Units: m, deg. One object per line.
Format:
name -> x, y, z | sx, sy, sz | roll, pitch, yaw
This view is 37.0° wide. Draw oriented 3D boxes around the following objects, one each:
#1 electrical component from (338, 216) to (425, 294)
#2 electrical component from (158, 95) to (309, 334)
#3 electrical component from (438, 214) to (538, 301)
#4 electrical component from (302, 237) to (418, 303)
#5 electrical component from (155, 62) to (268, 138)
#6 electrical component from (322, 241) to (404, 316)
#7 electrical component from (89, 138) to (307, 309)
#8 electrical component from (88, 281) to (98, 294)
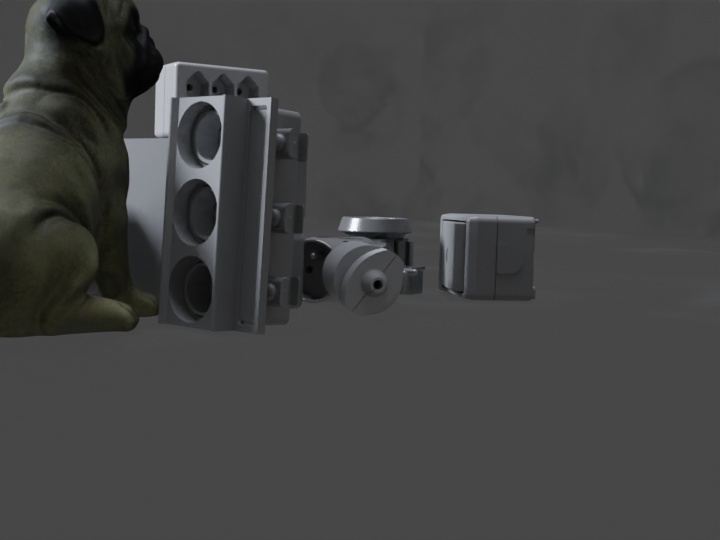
electrical component -> 0.011, -0.013, 0.838 | 0.078, 0.057, 0.058 | 4, 5, 31
electrical component -> -0.069, -0.030, 0.587 | 0.079, 0.121, 0.063 | 5, 2, 40
electrical component -> 0.091, -0.011, 0.822 | 0.061, 0.061, 0.096 | 1, 4, -11
electrical component -> 0.000, 0.000, 0.747 | 0.079, 0.043, 0.077 | 4, 4, 25
electrical component -> -0.108, -0.111, 0.730 | 0.066, 0.047, 0.077 | 0, 4, -30
electrical component -> 0.003, 0.006, 0.671 | 0.043, 0.043, 0.081 | 1, 4, -10
electrical component -> -0.120, -0.032, 0.713 | 0.186, 0.105, 0.060 | 5, 5, 39
electrical component -> -0.224, -0.021, 0.706 | 0.113, 0.078, 0.057 | 6, 9, 44
